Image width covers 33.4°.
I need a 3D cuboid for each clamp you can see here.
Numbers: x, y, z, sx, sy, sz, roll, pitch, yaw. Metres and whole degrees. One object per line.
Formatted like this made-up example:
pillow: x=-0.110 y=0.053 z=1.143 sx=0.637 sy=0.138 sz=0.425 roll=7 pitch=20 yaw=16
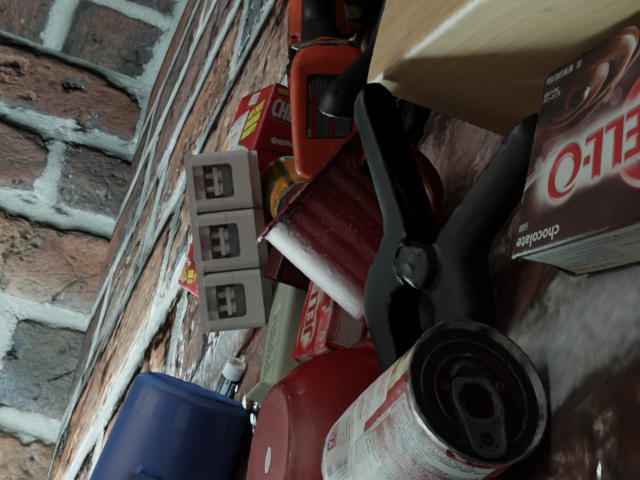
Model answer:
clamp: x=0.049 y=-0.126 z=0.732 sx=0.164 sy=0.036 sz=0.210 roll=68 pitch=-139 yaw=-69
clamp: x=0.064 y=0.006 z=0.536 sx=0.120 sy=0.039 sz=0.171 roll=10 pitch=106 yaw=53

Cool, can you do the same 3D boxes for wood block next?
wood block: x=0.107 y=-0.127 z=0.504 sx=0.206 sy=0.090 sz=0.090 roll=154 pitch=133 yaw=-70

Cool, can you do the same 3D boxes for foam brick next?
foam brick: x=-0.005 y=0.001 z=0.831 sx=0.053 sy=0.051 sz=0.078 roll=179 pitch=109 yaw=-76

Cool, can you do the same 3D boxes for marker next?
marker: x=-0.102 y=0.168 z=1.038 sx=0.020 sy=0.020 sz=0.121 roll=-102 pitch=34 yaw=-63

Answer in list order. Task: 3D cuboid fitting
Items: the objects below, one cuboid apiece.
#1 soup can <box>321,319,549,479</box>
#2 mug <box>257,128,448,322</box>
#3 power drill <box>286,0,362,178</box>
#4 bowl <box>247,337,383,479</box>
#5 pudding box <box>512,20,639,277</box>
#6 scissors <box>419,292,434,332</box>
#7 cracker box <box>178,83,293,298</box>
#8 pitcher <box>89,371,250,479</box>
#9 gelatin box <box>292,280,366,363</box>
soup can: x=0.049 y=0.090 z=0.493 sx=0.102 sy=0.068 sz=0.068 roll=126 pitch=157 yaw=-50
mug: x=0.029 y=-0.013 z=0.623 sx=0.117 sy=0.081 sz=0.093 roll=-47 pitch=0 yaw=42
power drill: x=0.000 y=-0.121 z=0.864 sx=0.187 sy=0.057 sz=0.184 roll=-100 pitch=7 yaw=-60
bowl: x=-0.005 y=0.132 z=0.620 sx=0.162 sy=0.055 sz=0.162 roll=-170 pitch=90 yaw=-75
pudding box: x=0.126 y=-0.038 z=0.427 sx=0.114 sy=0.039 sz=0.090 roll=149 pitch=138 yaw=-68
scissors: x=0.024 y=0.101 z=0.672 sx=0.096 sy=0.016 sz=0.202 roll=-86 pitch=20 yaw=-44
cracker box: x=-0.066 y=-0.038 z=1.060 sx=0.164 sy=0.072 sz=0.214 roll=-170 pitch=99 yaw=-74
pitcher: x=-0.151 y=0.241 z=0.911 sx=0.149 sy=0.144 sz=0.243 roll=13 pitch=81 yaw=54
gelatin box: x=0.012 y=0.043 z=0.759 sx=0.073 sy=0.030 sz=0.089 roll=146 pitch=140 yaw=-67
